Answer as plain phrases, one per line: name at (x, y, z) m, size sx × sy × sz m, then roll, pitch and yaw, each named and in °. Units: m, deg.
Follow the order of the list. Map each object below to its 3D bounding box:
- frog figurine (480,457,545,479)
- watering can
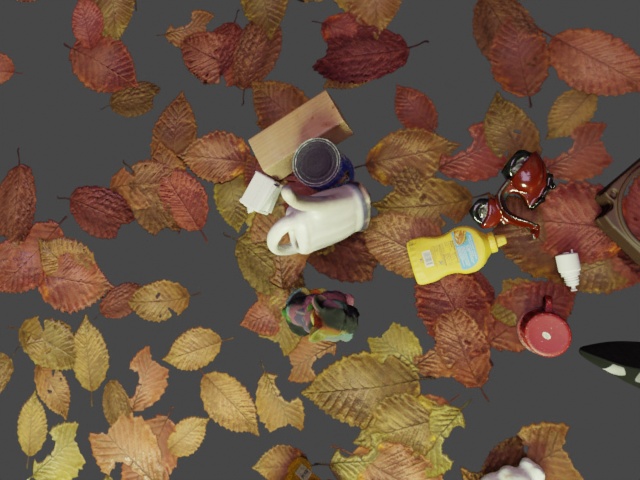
frog figurine at (0.355, 0.486, 0.939) m, size 0.158 × 0.122 × 0.140 m, roll -51°, pitch 54°, yaw 17°
watering can at (0.003, -0.051, 1.013) m, size 0.226 × 0.342 × 0.105 m, roll -23°, pitch 75°, yaw -15°
